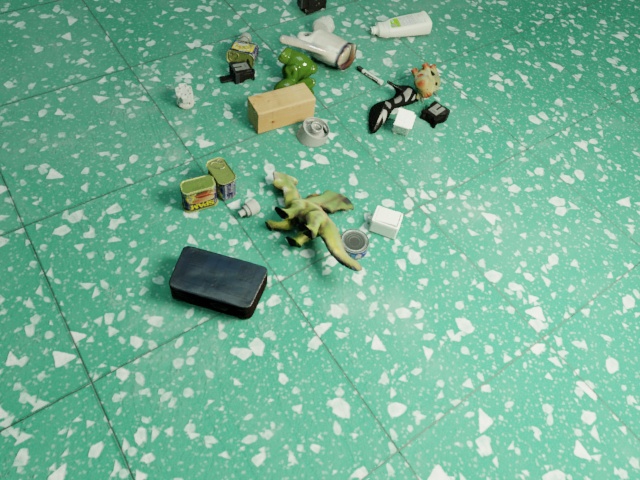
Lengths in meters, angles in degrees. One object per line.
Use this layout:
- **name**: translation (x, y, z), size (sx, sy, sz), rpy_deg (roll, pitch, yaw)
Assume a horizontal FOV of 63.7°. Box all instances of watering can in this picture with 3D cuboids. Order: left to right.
- **watering can**: translation (0.005, -0.694, 1.860), size (0.225, 0.102, 0.353), rpy_deg (29, 31, 11)

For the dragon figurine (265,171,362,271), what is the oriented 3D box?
- **dragon figurine**: translation (0.004, -0.073, 1.452), size (0.414, 0.119, 0.247), rpy_deg (33, 49, 21)
